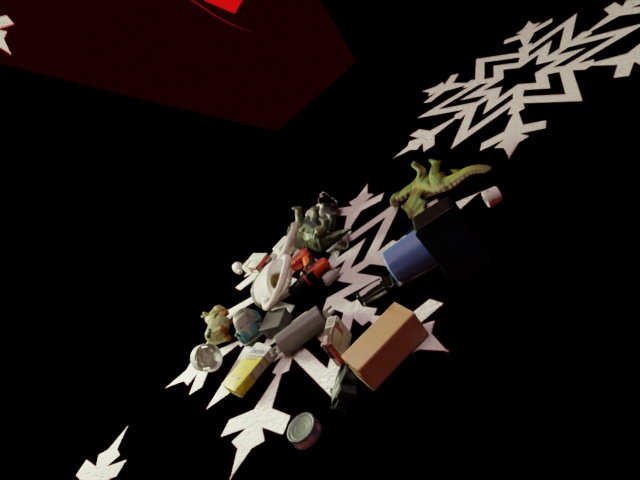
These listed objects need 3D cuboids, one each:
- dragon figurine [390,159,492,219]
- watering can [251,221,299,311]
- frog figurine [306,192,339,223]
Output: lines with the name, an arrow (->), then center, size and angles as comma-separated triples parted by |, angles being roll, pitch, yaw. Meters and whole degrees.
dragon figurine -> 0.398, -0.167, 1.835 | 0.410, 0.121, 0.245 | 7, 65, 57
watering can -> -0.157, 0.111, 1.889 | 0.220, 0.103, 0.356 | -42, 28, 50
frog figurine -> 0.007, -0.111, 2.207 | 0.140, 0.122, 0.156 | -102, 32, -54
